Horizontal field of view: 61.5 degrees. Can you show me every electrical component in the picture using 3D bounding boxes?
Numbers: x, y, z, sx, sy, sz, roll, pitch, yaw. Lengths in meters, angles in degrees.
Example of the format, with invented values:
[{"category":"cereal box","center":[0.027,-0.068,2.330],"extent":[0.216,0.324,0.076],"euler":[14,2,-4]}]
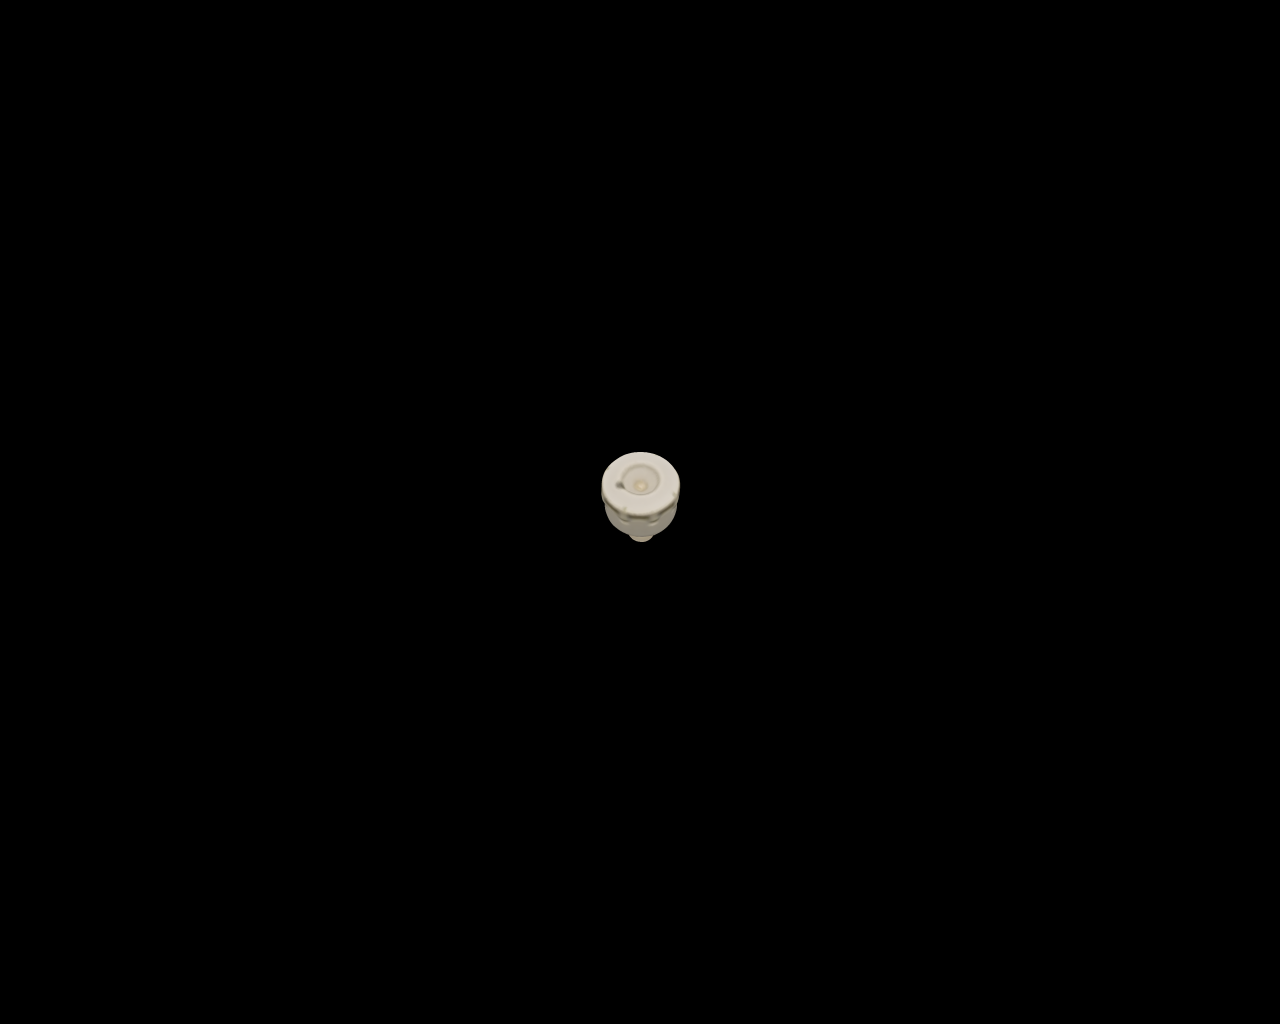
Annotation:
[{"category":"electrical component","center":[0.001,-0.003,0.650],"extent":[0.048,0.048,0.062],"euler":[0,-34,0]}]
